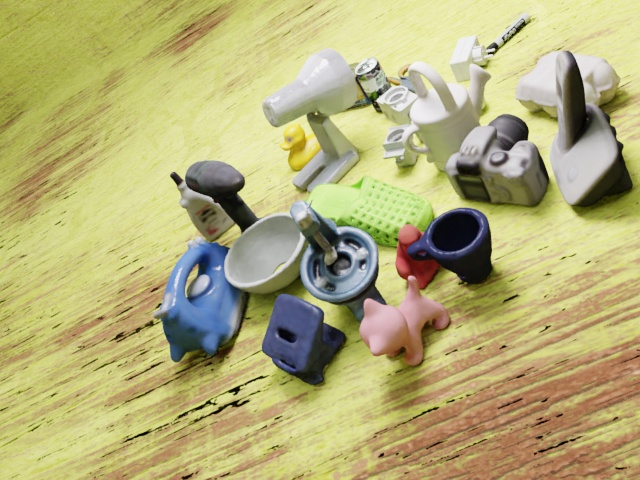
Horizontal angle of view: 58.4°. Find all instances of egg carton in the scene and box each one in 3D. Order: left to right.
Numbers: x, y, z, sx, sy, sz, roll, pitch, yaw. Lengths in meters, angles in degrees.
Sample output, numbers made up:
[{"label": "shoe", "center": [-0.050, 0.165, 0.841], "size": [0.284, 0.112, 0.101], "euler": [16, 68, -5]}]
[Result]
[{"label": "egg carton", "center": [0.400, -0.249, 0.931], "size": [0.107, 0.070, 0.149], "euler": [-45, 39, -9]}]

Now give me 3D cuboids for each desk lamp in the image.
[{"label": "desk lamp", "center": [-0.005, -0.229, 1.107], "size": [0.203, 0.214, 0.117], "euler": [-47, 39, -12]}]

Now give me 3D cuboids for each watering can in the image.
[{"label": "watering can", "center": [0.206, -0.220, 0.950], "size": [0.100, 0.195, 0.173], "euler": [19, 64, 47]}]

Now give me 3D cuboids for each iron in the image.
[{"label": "iron", "center": [-0.212, 0.078, 1.013], "size": [0.118, 0.142, 0.258], "euler": [-16, 43, 25]}]

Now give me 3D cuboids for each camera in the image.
[{"label": "camera", "center": [0.280, -0.135, 0.882], "size": [0.142, 0.101, 0.137], "euler": [12, 59, 44]}]

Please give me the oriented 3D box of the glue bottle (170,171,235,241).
[{"label": "glue bottle", "center": [-0.251, -0.076, 1.175], "size": [0.078, 0.174, 0.037], "euler": [-40, 38, -3]}]

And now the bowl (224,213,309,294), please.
[{"label": "bowl", "center": [-0.081, 0.036, 1.010], "size": [0.167, 0.075, 0.167], "euler": [-21, 41, 20]}]

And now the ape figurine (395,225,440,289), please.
[{"label": "ape figurine", "center": [0.141, 0.015, 0.844], "size": [0.077, 0.092, 0.076], "euler": [-23, 40, 18]}]

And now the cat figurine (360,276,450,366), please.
[{"label": "cat figurine", "center": [0.102, 0.107, 0.760], "size": [0.067, 0.118, 0.128], "euler": [17, 63, 46]}]

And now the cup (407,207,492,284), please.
[{"label": "cup", "center": [0.189, 0.021, 0.798], "size": [0.117, 0.095, 0.091], "euler": [-21, 41, 20]}]

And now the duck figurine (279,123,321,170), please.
[{"label": "duck figurine", "center": [-0.039, -0.212, 1.220], "size": [0.104, 0.086, 0.077], "euler": [-38, 38, -1]}]

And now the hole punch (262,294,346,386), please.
[{"label": "hole punch", "center": [-0.033, 0.146, 0.847], "size": [0.108, 0.091, 0.101], "euler": [14, 61, 45]}]

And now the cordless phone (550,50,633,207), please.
[{"label": "cordless phone", "center": [0.350, -0.150, 0.775], "size": [0.094, 0.186, 0.147], "euler": [-21, 41, 20]}]

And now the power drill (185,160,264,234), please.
[{"label": "power drill", "center": [-0.156, -0.069, 1.066], "size": [0.076, 0.209, 0.228], "euler": [-50, 40, -15]}]

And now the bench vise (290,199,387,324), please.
[{"label": "bench vise", "center": [-0.001, 0.011, 0.853], "size": [0.121, 0.220, 0.206], "euler": [-46, 39, -10]}]
